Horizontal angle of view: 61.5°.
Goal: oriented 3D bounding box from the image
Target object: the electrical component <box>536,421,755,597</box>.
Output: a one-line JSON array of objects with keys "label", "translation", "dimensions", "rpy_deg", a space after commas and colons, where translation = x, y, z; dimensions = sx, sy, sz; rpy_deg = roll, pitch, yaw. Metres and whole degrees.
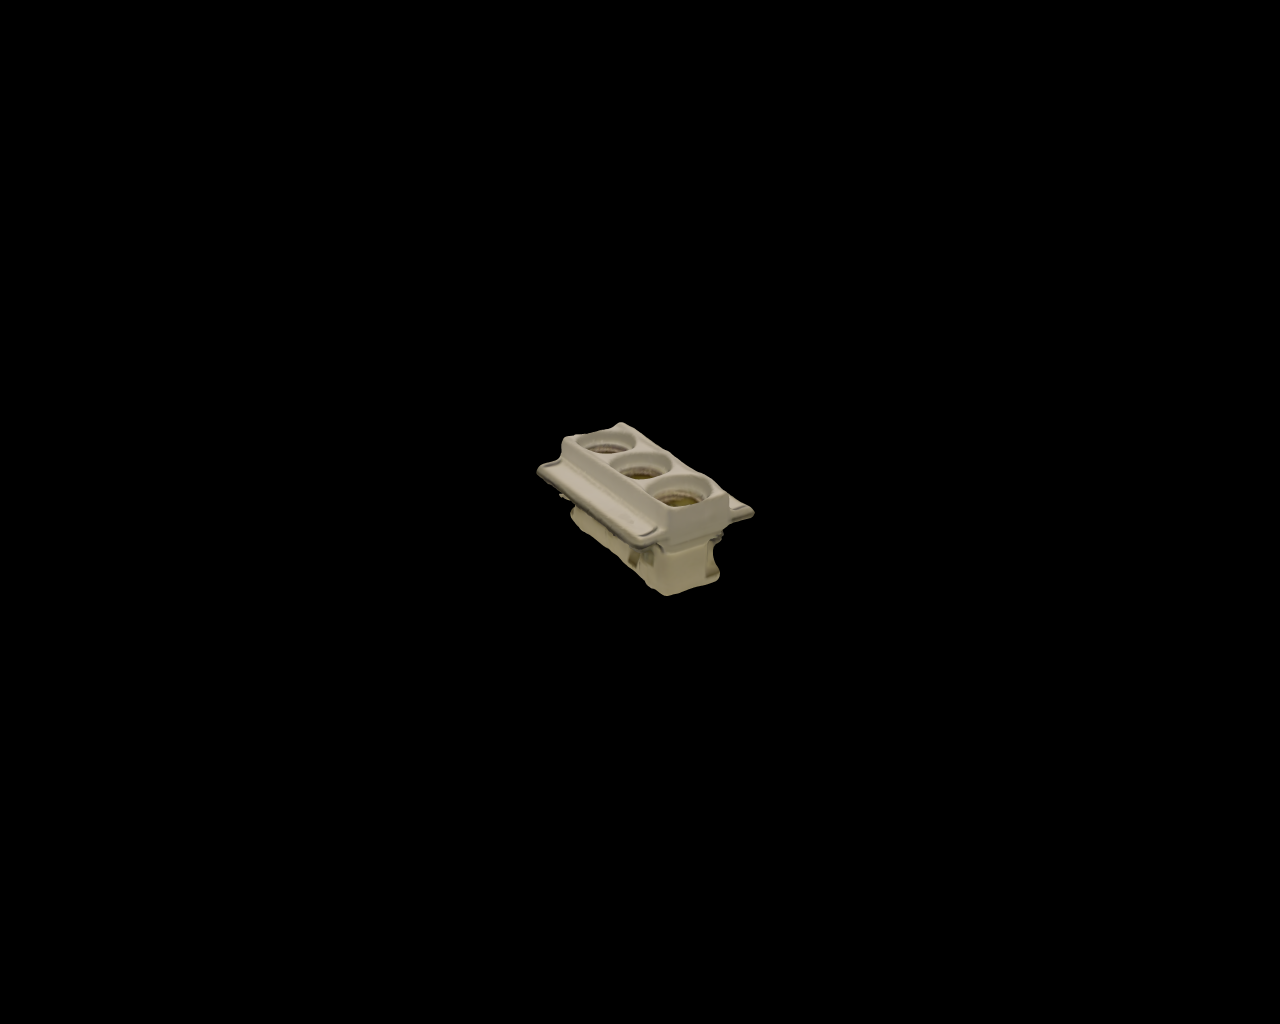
[{"label": "electrical component", "translation": [0.001, -0.003, 0.650], "dimensions": [0.079, 0.063, 0.121], "rpy_deg": [-16, 31, -28]}]
